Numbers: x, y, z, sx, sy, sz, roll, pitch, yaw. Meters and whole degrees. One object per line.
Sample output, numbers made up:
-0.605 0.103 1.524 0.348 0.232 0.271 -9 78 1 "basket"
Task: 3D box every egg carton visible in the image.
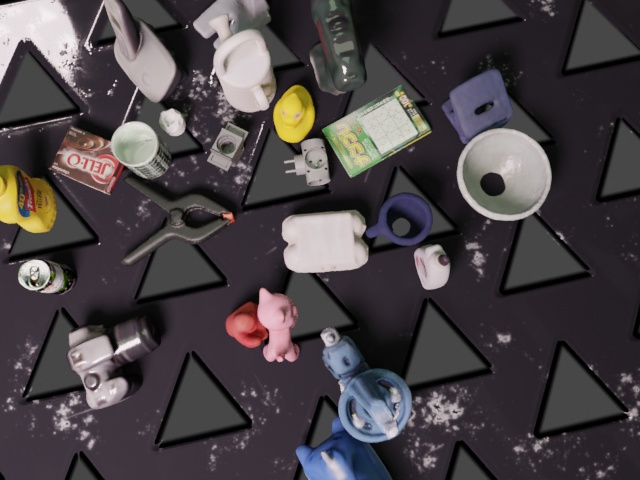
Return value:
0.009 0.004 1.016 0.150 0.069 0.107 -6 81 -1 "egg carton"

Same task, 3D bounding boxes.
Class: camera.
-0.341 0.196 0.969 0.137 0.101 0.143 -24 82 -4 "camera"

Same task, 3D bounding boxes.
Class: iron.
0.072 0.421 0.916 0.119 0.141 0.258 -37 83 -5 "iron"

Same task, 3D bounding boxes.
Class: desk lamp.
-0.138 -0.461 1.013 0.118 0.213 0.203 44 84 6 "desk lamp"

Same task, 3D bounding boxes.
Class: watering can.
-0.139 -0.311 1.000 0.173 0.194 0.101 39 83 6 "watering can"

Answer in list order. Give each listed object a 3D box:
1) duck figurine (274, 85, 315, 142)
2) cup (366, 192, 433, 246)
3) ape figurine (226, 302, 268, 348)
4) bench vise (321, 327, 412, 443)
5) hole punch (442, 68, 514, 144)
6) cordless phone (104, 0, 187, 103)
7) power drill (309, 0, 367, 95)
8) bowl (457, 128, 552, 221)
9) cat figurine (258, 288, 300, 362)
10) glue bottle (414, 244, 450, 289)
-0.048 -0.239 1.044 0.077 0.086 0.104 11 81 2 "duck figurine"
0.134 -0.025 1.007 0.118 0.095 0.091 -22 82 -3 "cup"
-0.127 0.144 0.982 0.076 0.092 0.078 13 81 2 "ape figurine"
0.060 0.240 0.904 0.207 0.220 0.121 38 83 6 "bench vise"
0.293 -0.243 1.043 0.108 0.091 0.101 -29 82 -4 "hole punch"
-0.318 -0.340 1.008 0.094 0.185 0.147 -42 83 -6 "cordless phone"
0.022 -0.354 1.000 0.075 0.208 0.229 -17 82 -2 "power drill"
0.322 -0.111 1.032 0.167 0.075 0.167 0 81 0 "bowl"
-0.071 0.145 0.969 0.067 0.118 0.128 -4 81 0 "cat figurine"
0.193 0.040 0.958 0.037 0.173 0.078 -18 82 -2 "glue bottle"
